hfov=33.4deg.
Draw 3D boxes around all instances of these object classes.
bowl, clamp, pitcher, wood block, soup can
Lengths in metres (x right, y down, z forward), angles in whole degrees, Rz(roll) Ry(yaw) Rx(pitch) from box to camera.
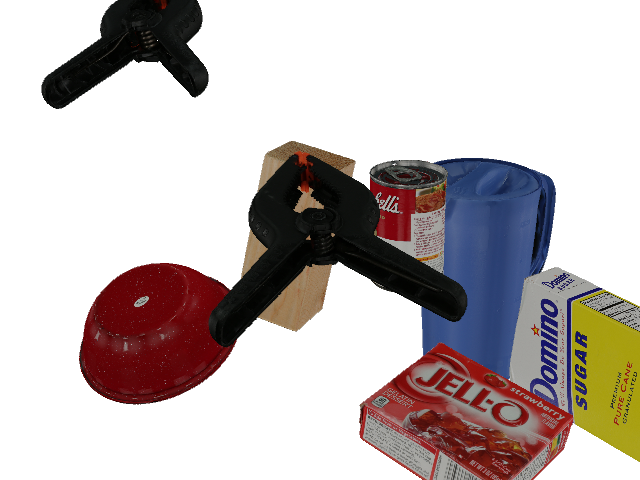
[{"bbox_3d":[-0.159,0.073,0.998,0.162,0.162,0.055,0,-44,19],"label":"bowl"},{"bbox_3d":[-0.123,-0.151,0.801,0.120,0.039,0.171,7,43,12],"label":"clamp"},{"bbox_3d":[0.180,0.035,1.189,0.149,0.243,0.145,4,25,11],"label":"pitcher"},{"bbox_3d":[0.010,0.000,0.744,0.164,0.036,0.210,-1,34,0],"label":"clamp"},{"bbox_3d":[-0.032,-0.007,1.322,0.090,0.206,0.090,19,22,16],"label":"wood block"},{"bbox_3d":[0.077,-0.013,0.942,0.068,0.102,0.068,-1,23,0],"label":"soup can"}]

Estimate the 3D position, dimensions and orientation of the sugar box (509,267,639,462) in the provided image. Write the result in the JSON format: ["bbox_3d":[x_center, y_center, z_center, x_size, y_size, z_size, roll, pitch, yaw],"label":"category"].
[{"bbox_3d":[0.211,0.094,0.733,0.048,0.093,0.176,-16,30,-39],"label":"sugar box"}]

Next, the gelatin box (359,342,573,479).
[{"bbox_3d":[0.076,0.098,0.568,0.089,0.030,0.073,29,41,31],"label":"gelatin box"}]
